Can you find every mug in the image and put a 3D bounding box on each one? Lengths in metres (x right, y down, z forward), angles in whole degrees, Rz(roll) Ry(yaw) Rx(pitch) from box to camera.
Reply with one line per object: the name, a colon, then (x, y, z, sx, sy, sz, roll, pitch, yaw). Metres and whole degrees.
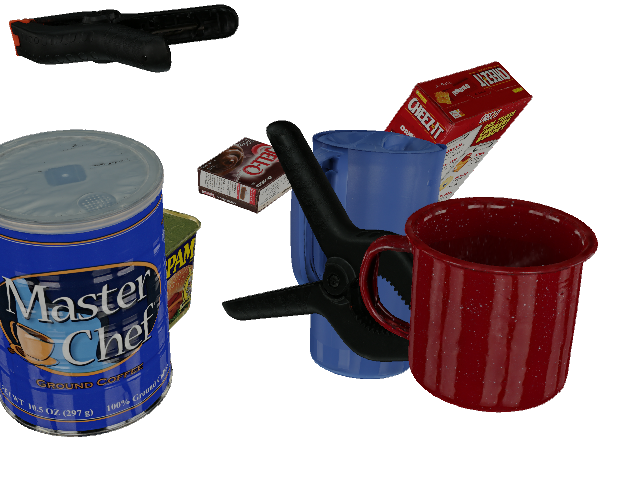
mug: (0.075, 0.030, 0.538, 0.117, 0.081, 0.093, 9, 25, 17)

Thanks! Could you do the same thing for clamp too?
clamp: (0.018, 0.015, 0.759, 0.210, 0.165, 0.036, 24, 25, 34)
clamp: (-0.149, -0.154, 0.793, 0.172, 0.039, 0.120, 11, 22, 28)

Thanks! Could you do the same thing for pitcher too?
pitcher: (0.042, 0.013, 1.076, 0.149, 0.243, 0.145, 4, 14, -1)

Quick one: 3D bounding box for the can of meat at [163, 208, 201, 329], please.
can of meat: (-0.144, 0.031, 0.898, 0.057, 0.084, 0.102, 14, 25, 14)

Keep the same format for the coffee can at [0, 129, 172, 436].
coffee can: (-0.136, 0.023, 0.597, 0.103, 0.140, 0.103, 2, 32, -1)

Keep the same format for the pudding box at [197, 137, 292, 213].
pudding box: (-0.084, -0.082, 1.313, 0.090, 0.039, 0.113, 19, 36, 23)

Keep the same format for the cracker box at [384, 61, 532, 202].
cracker box: (0.122, -0.099, 1.227, 0.163, 0.072, 0.214, -23, -24, -45)
